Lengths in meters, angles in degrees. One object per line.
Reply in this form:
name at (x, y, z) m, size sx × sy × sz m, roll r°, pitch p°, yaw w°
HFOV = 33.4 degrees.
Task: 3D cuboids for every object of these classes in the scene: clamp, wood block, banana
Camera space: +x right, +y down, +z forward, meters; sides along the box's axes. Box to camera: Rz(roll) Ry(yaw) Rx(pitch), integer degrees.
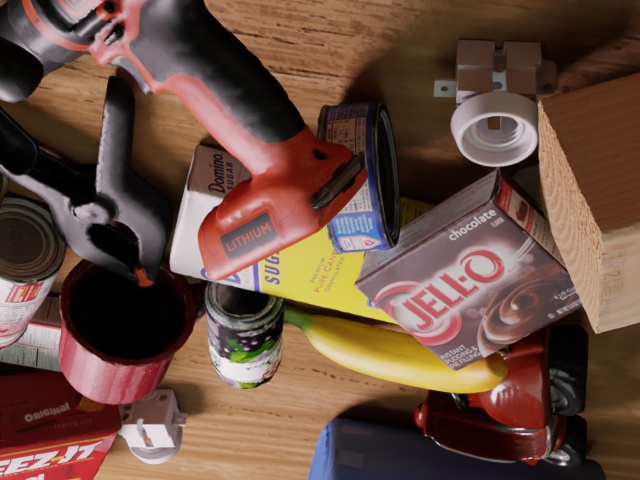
clamp at (-0.219, -0.113, 0.524) m, size 0.210 × 0.036 × 0.165 m, roll 39°, pitch 162°, yaw -13°
clamp at (-0.135, -0.035, 0.669) m, size 0.120 × 0.039 × 0.171 m, roll -11°, pitch 140°, yaw 27°
wood block at (0.221, -0.037, 0.526) m, size 0.206 × 0.091 × 0.090 m, roll -16°, pitch 142°, yaw 1°
banana at (0.057, 0.082, 0.746) m, size 0.198 × 0.037 × 0.069 m, roll 8°, pitch 171°, yaw 42°

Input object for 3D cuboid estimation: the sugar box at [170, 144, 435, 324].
sugar box at (-0.005, 0.001, 0.689) m, size 0.176 × 0.048 × 0.093 m, roll 11°, pitch 143°, yaw -8°

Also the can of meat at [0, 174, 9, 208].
can of meat at (-0.262, -0.042, 0.662) m, size 0.084 × 0.057 × 0.102 m, roll -15°, pitch 137°, yaw 30°

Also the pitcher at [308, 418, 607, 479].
pitcher at (0.111, 0.231, 0.921) m, size 0.242 × 0.145 × 0.149 m, roll 14°, pitch 130°, yaw -4°

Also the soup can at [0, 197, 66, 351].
soup can at (-0.220, 0.025, 0.733) m, size 0.068 × 0.068 × 0.102 m, roll 21°, pitch 140°, yaw -19°

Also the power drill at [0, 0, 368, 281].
power drill at (-0.078, -0.071, 0.541) m, size 0.185 × 0.057 × 0.187 m, roll -24°, pitch 108°, yaw 46°

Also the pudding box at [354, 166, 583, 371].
pudding box at (0.090, 0.020, 0.624) m, size 0.090 × 0.039 × 0.114 m, roll 40°, pitch 128°, yaw -19°

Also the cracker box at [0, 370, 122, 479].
cracker box at (-0.274, 0.190, 0.906) m, size 0.163 × 0.072 × 0.214 m, roll -7°, pitch 151°, yaw -29°

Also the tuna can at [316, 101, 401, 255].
tuna can at (0.023, -0.035, 0.604) m, size 0.034 × 0.086 × 0.086 m, roll -5°, pitch 142°, yaw 12°

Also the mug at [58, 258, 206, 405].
mug at (-0.131, 0.061, 0.761) m, size 0.117 × 0.093 × 0.082 m, roll -21°, pitch 157°, yaw -30°

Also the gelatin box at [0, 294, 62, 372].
gelatin box at (-0.229, 0.068, 0.823) m, size 0.089 × 0.030 × 0.073 m, roll 12°, pitch 144°, yaw -9°
